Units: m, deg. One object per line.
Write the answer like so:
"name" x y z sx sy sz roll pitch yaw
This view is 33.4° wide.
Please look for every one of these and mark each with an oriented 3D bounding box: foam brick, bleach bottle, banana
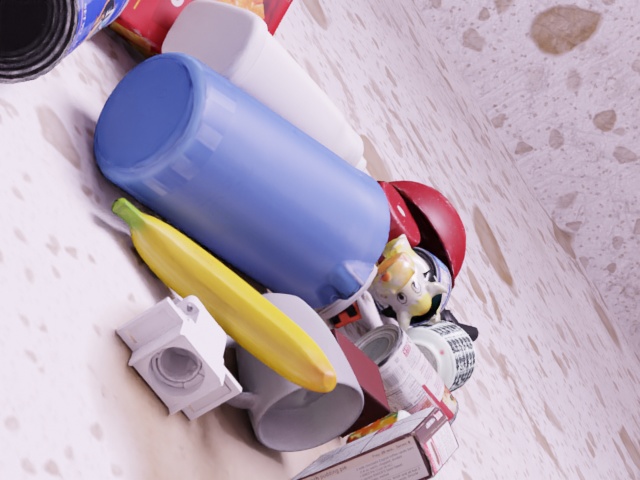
"foam brick" 0.015 0.121 0.899 0.078 0.053 0.051 43 24 -42
"bleach bottle" -0.026 -0.116 0.950 0.103 0.068 0.250 27 -5 40
"banana" -0.066 0.044 0.741 0.198 0.037 0.069 37 3 12

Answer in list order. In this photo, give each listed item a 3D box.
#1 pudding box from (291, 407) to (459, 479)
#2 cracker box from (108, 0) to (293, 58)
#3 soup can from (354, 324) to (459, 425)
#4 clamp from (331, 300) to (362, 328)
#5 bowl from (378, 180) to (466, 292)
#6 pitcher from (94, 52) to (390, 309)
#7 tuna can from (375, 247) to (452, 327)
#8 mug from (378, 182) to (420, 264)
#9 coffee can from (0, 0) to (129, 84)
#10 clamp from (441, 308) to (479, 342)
"pudding box" 0.039 0.167 0.788 0.039 0.114 0.090 64 18 4
"cracker box" -0.115 -0.238 0.926 0.072 0.164 0.213 24 -9 38
"soup can" 0.077 0.138 1.018 0.102 0.069 0.068 52 19 -21
"clamp" -0.007 0.001 1.052 0.120 0.039 0.171 25 38 -61
"bowl" 0.123 -0.013 1.268 0.162 0.055 0.162 46 -22 25
"pitcher" -0.064 -0.052 0.852 0.242 0.149 0.145 35 63 -48
"tuna can" 0.102 0.051 1.198 0.033 0.086 0.086 34 31 -51
"mug" 0.061 -0.002 1.176 0.093 0.082 0.117 26 38 -61
"coffee can" -0.191 -0.173 0.716 0.102 0.103 0.140 54 18 -17
"clamp" 0.147 0.096 1.333 0.164 0.036 0.210 56 18 -10
